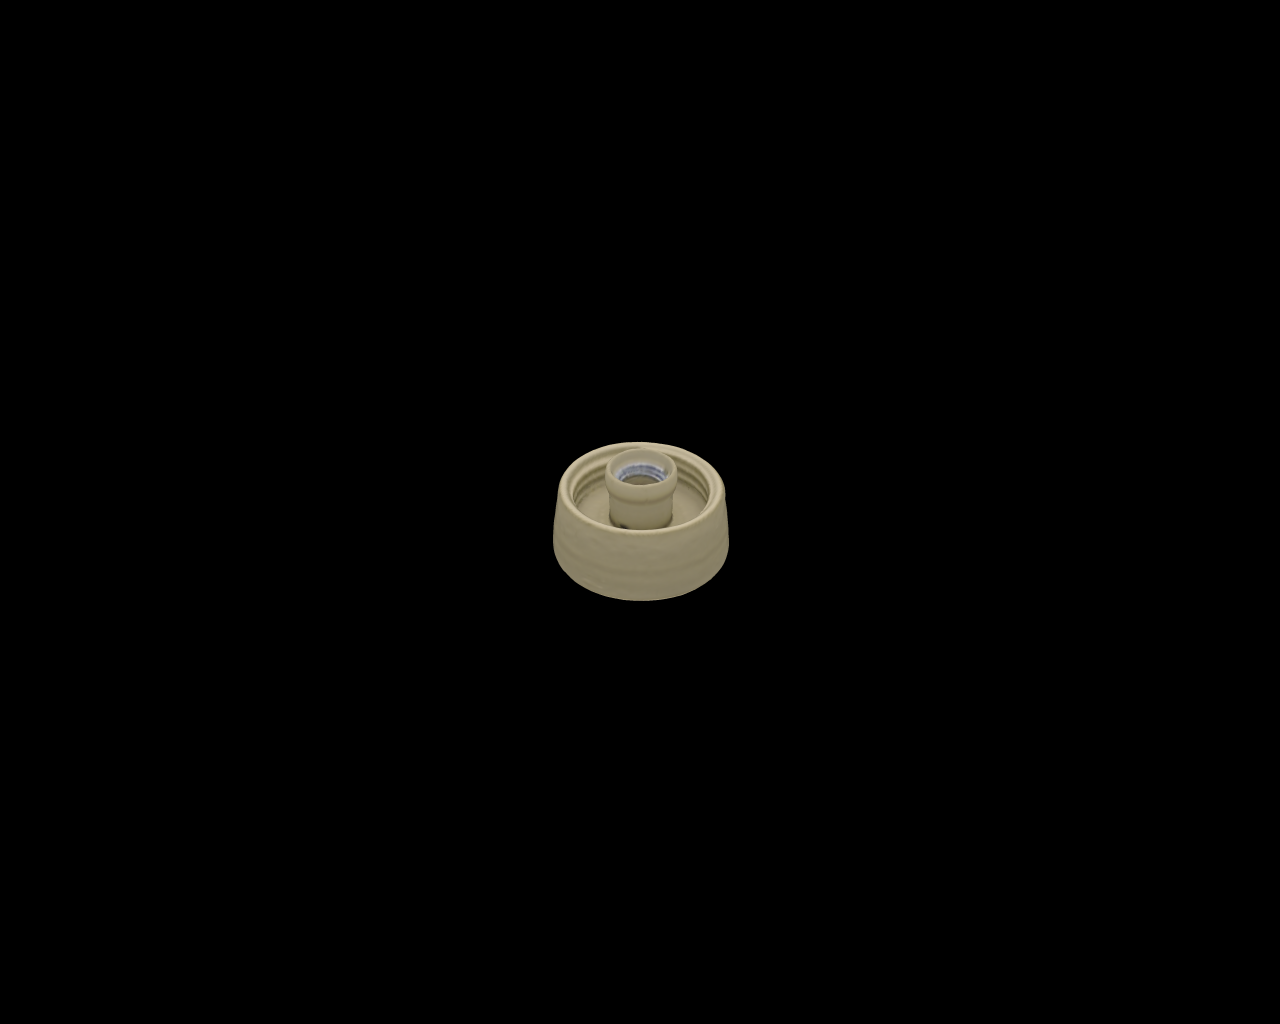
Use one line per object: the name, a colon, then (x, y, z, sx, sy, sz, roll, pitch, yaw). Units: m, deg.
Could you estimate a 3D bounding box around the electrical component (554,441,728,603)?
electrical component: (0.001, -0.003, 0.650, 0.108, 0.060, 0.108, 0, 36, 0)
